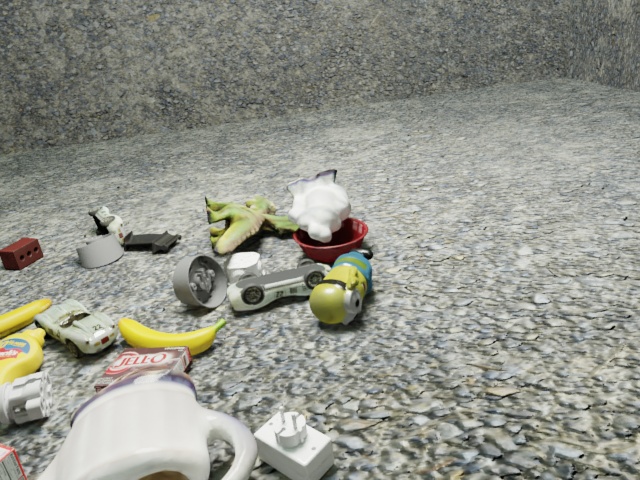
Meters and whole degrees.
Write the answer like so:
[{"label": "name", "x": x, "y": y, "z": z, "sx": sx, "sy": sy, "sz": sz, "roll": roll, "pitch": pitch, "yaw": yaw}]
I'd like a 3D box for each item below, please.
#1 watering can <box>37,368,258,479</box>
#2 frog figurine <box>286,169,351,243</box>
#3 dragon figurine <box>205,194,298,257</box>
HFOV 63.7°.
[{"label": "watering can", "x": -0.244, "y": 0.254, "z": 0.557, "sx": 0.349, "sy": 0.102, "sz": 0.227, "roll": -14, "pitch": 23, "yaw": -15}, {"label": "frog figurine", "x": 0.003, "y": -0.055, "z": 1.090, "sx": 0.138, "sy": 0.163, "sz": 0.120, "roll": -6, "pitch": -33, "yaw": -19}, {"label": "dragon figurine", "x": -0.141, "y": -0.037, "z": 1.195, "sx": 0.243, "sy": 0.120, "sz": 0.416, "roll": -5, "pitch": 20, "yaw": -15}]
